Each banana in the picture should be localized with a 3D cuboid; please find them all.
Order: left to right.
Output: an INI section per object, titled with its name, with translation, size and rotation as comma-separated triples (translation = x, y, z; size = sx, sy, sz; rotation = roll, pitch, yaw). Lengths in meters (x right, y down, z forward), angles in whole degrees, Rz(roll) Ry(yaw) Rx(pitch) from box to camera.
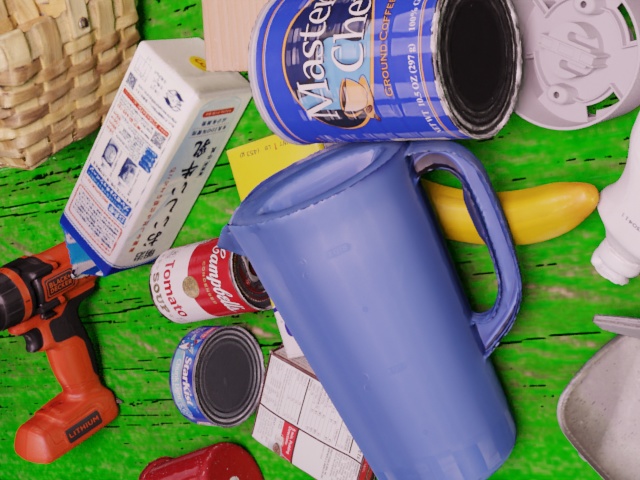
[banana]
translation = 0.104, -0.025, 0.739
size = 0.198, 0.037, 0.069
rotation = 13, 152, 37

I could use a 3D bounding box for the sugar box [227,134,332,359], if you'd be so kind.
[sugar box]
translation = -0.006, 0.001, 0.838
size = 0.094, 0.048, 0.176
rotation = -14, 92, 38

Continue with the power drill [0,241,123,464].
[power drill]
translation = -0.260, 0.107, 0.981
size = 0.057, 0.184, 0.188
rotation = 11, 118, 35

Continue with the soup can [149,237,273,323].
[soup can]
translation = -0.085, 0.031, 0.892
size = 0.102, 0.068, 0.068
rotation = -12, 94, 39

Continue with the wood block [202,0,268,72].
[wood block]
translation = -0.027, -0.227, 0.766
size = 0.091, 0.090, 0.206
rotation = 6, 105, 35

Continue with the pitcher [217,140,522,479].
[pitcher]
translation = 0.054, 0.052, 0.733
size = 0.149, 0.144, 0.243
rotation = 3, 123, 59

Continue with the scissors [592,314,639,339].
[scissors]
translation = 0.272, 0.087, 0.645
size = 0.202, 0.016, 0.096
rotation = -4, 107, 24

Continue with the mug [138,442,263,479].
[mug]
translation = -0.095, 0.236, 0.948
size = 0.082, 0.093, 0.117
rotation = -26, 117, 33

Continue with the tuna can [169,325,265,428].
[tuna can]
translation = -0.087, 0.115, 0.903
size = 0.034, 0.085, 0.086
rotation = -3, 100, 39

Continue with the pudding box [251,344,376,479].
[pudding box]
translation = 0.002, 0.146, 0.875
size = 0.114, 0.039, 0.090
rotation = 26, 116, 27

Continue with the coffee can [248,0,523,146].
[coffee can]
translation = 0.040, -0.112, 0.667
size = 0.141, 0.102, 0.103
rotation = 2, 103, 38

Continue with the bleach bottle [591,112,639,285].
[bleach bottle]
translation = 0.233, -0.078, 0.629
size = 0.103, 0.067, 0.251
rotation = 44, 126, 23
